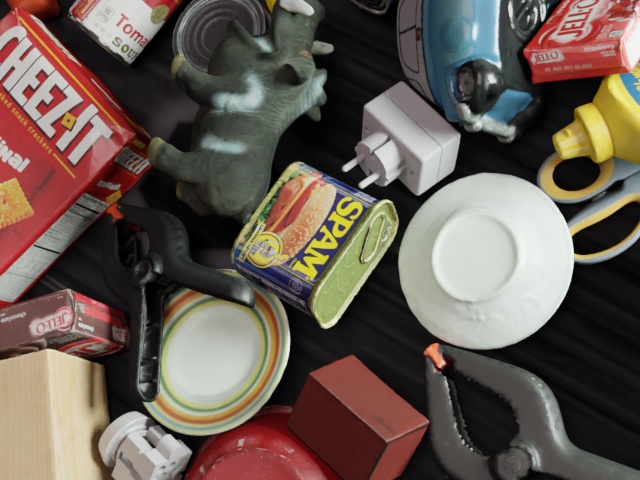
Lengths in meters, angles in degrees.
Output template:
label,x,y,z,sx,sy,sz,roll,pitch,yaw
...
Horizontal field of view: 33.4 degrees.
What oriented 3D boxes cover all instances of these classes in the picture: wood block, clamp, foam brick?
label,x,y,z,sx,sy,sz,roll,pitch,yaw
wood block,-0.210,0.197,0.798,0.091,0.090,0.206,-14,71,15
clamp,-0.116,0.027,0.818,0.120,0.039,0.171,-33,56,11
foam brick,0.025,0.128,0.743,0.078,0.052,0.051,40,121,28
clamp,0.145,0.149,0.714,0.165,0.036,0.210,-34,65,13

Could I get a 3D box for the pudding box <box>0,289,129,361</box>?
label,x,y,z,sx,sy,sz,roll,pitch,yaw
pudding box,-0.217,0.077,0.832,0.114,0.090,0.039,-14,70,16

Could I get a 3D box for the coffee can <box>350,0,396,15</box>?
label,x,y,z,sx,sy,sz,roll,pitch,yaw
coffee can,0.060,-0.257,0.810,0.103,0.102,0.140,41,85,23

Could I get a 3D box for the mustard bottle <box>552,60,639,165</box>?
label,x,y,z,sx,sy,sz,roll,pitch,yaw
mustard bottle,0.250,-0.099,0.720,0.192,0.058,0.096,-22,46,7

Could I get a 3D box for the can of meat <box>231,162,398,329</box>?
label,x,y,z,sx,sy,sz,roll,pitch,yaw
can of meat,-0.005,0.001,0.791,0.084,0.057,0.102,28,74,27

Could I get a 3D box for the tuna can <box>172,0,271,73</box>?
label,x,y,z,sx,sy,sz,roll,pitch,yaw
tuna can,-0.077,-0.163,0.877,0.086,0.033,0.086,-5,74,18

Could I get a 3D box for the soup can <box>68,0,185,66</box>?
label,x,y,z,sx,sy,sz,roll,pitch,yaw
soup can,-0.154,-0.206,0.897,0.068,0.068,0.102,42,92,23

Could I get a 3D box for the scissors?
label,x,y,z,sx,sy,sz,roll,pitch,yaw
scissors,0.240,-0.064,0.752,0.202,0.016,0.096,-41,67,5

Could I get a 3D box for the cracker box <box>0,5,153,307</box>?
label,x,y,z,sx,sy,sz,roll,pitch,yaw
cracker box,-0.264,-0.060,0.885,0.214,0.072,0.164,-45,75,4

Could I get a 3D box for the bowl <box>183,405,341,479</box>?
label,x,y,z,sx,sy,sz,roll,pitch,yaw
bowl,-0.039,0.196,0.758,0.162,0.055,0.162,-5,74,18

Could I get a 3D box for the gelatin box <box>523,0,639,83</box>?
label,x,y,z,sx,sy,sz,roll,pitch,yaw
gelatin box,0.194,-0.147,0.747,0.073,0.030,0.089,1,38,40

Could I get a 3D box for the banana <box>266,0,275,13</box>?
label,x,y,z,sx,sy,sz,roll,pitch,yaw
banana,0.006,-0.254,0.871,0.069,0.037,0.198,30,89,-15

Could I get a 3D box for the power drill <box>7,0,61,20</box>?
label,x,y,z,sx,sy,sz,roll,pitch,yaw
power drill,-0.330,-0.189,0.959,0.188,0.057,0.184,-30,74,8
